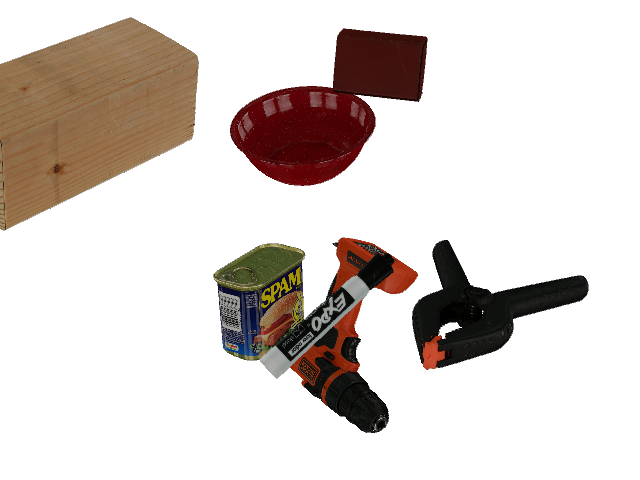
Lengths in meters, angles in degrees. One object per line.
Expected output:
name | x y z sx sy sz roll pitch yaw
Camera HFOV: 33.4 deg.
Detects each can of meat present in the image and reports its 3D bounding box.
can of meat | -0.058 0.061 1.073 0.058 0.084 0.101 13 28 30

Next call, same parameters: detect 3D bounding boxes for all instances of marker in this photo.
marker | 0.007 0.052 0.767 0.121 0.020 0.020 -42 8 -9

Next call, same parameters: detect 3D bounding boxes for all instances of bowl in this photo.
bowl | -0.019 -0.109 1.193 0.162 0.055 0.162 -3 38 2

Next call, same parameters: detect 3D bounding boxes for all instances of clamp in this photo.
clamp | 0.141 0.060 1.025 0.165 0.036 0.209 19 32 33

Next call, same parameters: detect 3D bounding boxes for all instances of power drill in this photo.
power drill | 0.041 0.105 1.223 0.057 0.188 0.185 12 16 -42

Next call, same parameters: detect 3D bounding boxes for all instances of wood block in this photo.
wood block | -0.207 -0.103 0.890 0.090 0.091 0.205 32 43 26

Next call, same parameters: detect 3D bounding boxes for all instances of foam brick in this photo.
foam brick | 0.053 -0.155 0.940 0.078 0.051 0.053 8 19 8
